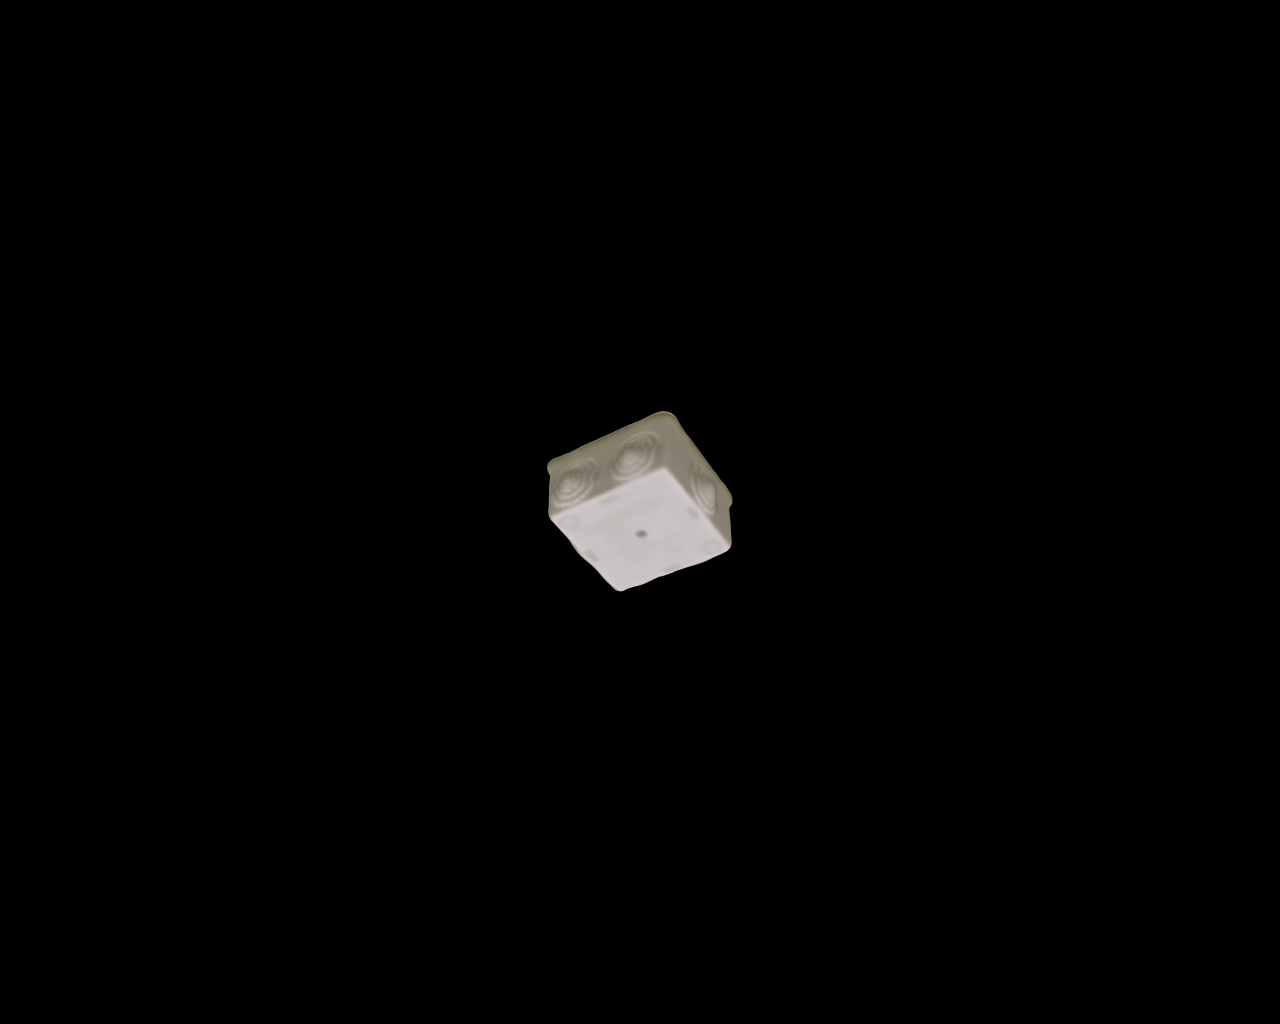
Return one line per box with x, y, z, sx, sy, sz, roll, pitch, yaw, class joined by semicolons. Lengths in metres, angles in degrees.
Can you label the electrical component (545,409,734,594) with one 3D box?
0.001;-0.003;0.650;0.099;0.048;0.099;-22;-48;21;electrical component
